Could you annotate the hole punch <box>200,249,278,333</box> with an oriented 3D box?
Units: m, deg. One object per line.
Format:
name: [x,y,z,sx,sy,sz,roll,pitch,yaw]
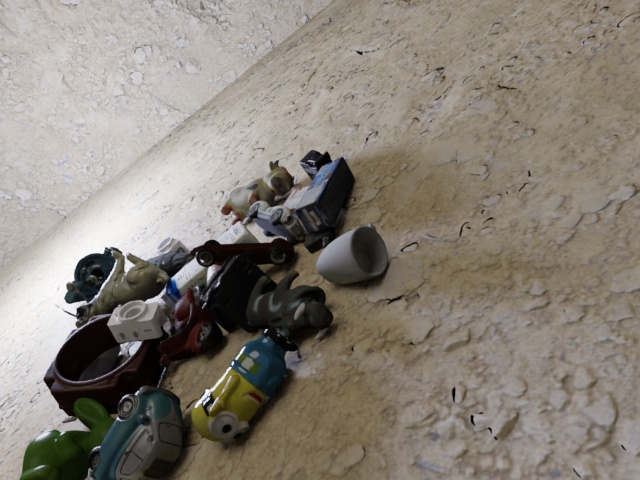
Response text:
hole punch: [-0.154,0.099,0.982,0.092,0.115,0.142,-13,37,54]

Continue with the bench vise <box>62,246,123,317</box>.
bench vise: [-0.578,0.125,1.349,0.223,0.129,0.240,-59,0,3]

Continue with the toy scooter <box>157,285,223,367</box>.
toy scooter: [-0.257,0.173,1.037,0.135,0.075,0.184,-39,32,5]

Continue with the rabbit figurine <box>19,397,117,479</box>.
rabbit figurine: [-0.390,0.354,0.910,0.170,0.121,0.159,-18,33,-7]

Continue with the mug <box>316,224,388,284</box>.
mug: [0.048,0.022,0.880,0.107,0.080,0.109,-24,37,43]

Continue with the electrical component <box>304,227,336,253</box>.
electrical component: [-0.002,-0.003,1.038,0.063,0.021,0.094,-32,29,14]

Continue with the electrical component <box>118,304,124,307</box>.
electrical component: [-0.383,0.176,1.152,0.078,0.102,0.045,-14,34,-21]

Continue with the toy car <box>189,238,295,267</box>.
toy car: [-0.151,0.028,1.054,0.202,0.053,0.089,-3,15,-3]

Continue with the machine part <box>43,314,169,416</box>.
machine part: [-0.409,0.233,1.045,0.202,0.087,0.201,-9,35,11]

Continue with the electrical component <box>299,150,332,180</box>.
electrical component: [-0.008,-0.166,1.230,0.048,0.074,0.119,-47,33,-15]

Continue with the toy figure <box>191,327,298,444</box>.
toy figure: [-0.111,0.213,0.791,0.180,0.082,0.089,-55,21,-18]

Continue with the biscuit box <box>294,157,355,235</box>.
biscuit box: [0.014,-0.093,1.081,0.059,0.062,0.203,-21,24,29]

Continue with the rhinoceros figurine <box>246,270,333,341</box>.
rhinoceros figurine: [-0.053,0.111,0.877,0.190,0.073,0.112,-6,41,47]

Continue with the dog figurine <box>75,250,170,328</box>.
dog figurine: [-0.432,0.135,1.176,0.173,0.121,0.190,2,59,44]

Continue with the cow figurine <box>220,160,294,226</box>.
cow figurine: [-0.143,-0.116,1.318,0.195,0.085,0.127,-20,39,34]

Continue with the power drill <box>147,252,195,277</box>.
power drill: [-0.422,0.111,1.320,0.232,0.086,0.207,-3,48,51]

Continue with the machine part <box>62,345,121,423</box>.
machine part: [-0.486,0.284,1.145,0.079,0.079,0.243,-30,28,17]

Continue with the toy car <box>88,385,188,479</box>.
toy car: [-0.267,0.312,0.816,0.103,0.109,0.161,24,74,41]

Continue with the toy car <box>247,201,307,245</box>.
toy car: [-0.093,-0.041,1.146,0.056,0.073,0.202,-49,29,-15]
